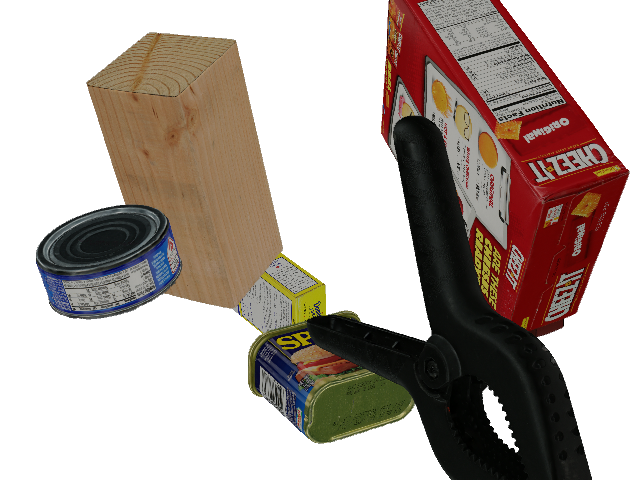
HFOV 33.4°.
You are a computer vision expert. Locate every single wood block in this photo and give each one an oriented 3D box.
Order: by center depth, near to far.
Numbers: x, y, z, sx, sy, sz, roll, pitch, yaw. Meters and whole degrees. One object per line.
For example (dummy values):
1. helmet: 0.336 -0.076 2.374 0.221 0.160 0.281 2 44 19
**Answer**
1. wood block: -0.107 -0.056 0.883 0.090 0.206 0.090 11 42 28

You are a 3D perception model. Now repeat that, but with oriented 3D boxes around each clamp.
1. clamp: 0.069 0.050 0.531 0.036 0.165 0.210 -10 43 -32

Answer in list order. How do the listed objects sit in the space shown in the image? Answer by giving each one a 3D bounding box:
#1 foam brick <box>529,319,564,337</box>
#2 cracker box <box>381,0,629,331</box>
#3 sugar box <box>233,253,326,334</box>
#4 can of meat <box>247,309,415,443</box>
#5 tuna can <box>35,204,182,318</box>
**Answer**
1. foam brick: 0.199 0.046 1.015 0.053 0.078 0.051 12 19 41
2. cracker box: 0.117 -0.064 0.747 0.072 0.214 0.164 -19 -33 -13
3. sugar box: -0.062 0.052 1.179 0.048 0.093 0.176 -22 40 -29
4. can of meat: 0.010 0.101 0.794 0.101 0.057 0.084 -12 28 -30
5. tuna can: -0.131 0.011 0.661 0.086 0.034 0.086 -9 28 5
